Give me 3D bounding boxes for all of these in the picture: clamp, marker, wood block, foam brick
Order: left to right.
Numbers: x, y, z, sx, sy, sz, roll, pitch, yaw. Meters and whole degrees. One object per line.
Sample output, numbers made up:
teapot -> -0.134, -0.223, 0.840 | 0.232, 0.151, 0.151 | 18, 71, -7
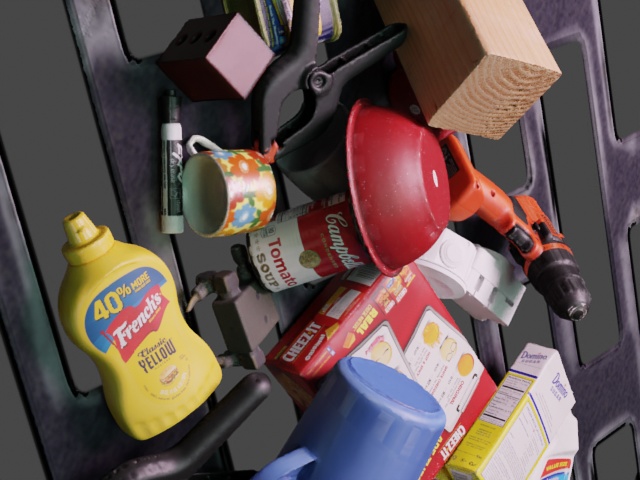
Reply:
marker -> -0.125, -0.066, 0.901 | 0.020, 0.020, 0.121 | -6, 99, -38
clamp -> -0.125, 0.211, 0.908 | 0.209, 0.036, 0.164 | -29, 142, -20
foam brick -> -0.087, -0.151, 0.884 | 0.051, 0.078, 0.053 | 44, 67, -33
clamp -> -0.012, -0.149, 0.908 | 0.120, 0.039, 0.171 | 38, 89, -29
wood block -> 0.120, -0.202, 0.959 | 0.090, 0.091, 0.206 | 7, 50, -35

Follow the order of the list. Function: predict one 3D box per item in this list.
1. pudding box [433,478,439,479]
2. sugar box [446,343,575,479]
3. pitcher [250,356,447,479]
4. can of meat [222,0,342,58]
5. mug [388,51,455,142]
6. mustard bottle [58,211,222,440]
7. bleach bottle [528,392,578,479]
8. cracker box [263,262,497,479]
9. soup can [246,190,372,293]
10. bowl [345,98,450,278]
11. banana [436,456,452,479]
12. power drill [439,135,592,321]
pudding box -> 0.081, 0.287, 1.068 | 0.113, 0.090, 0.039 | -48, 124, -25
sugar box -> 0.207, 0.206, 1.144 | 0.176, 0.048, 0.093 | -51, 133, -30
pitcher -> 0.001, 0.225, 0.920 | 0.145, 0.149, 0.243 | 28, 100, 1
can of meat -> -0.037, -0.212, 0.930 | 0.083, 0.058, 0.102 | -24, 111, -33
mug -> 0.115, -0.156, 1.047 | 0.081, 0.093, 0.117 | -30, 86, -28
mustard bottle -> -0.157, 0.062, 0.866 | 0.096, 0.058, 0.191 | -35, 116, -25
bleach bottle -> 0.236, 0.287, 1.214 | 0.102, 0.068, 0.251 | 26, 77, -38
cracker box -> 0.064, 0.133, 1.047 | 0.164, 0.072, 0.213 | -49, 124, -22
soup can -> -0.006, 0.001, 0.942 | 0.068, 0.102, 0.068 | -18, 90, -76
bowl -> 0.075, -0.050, 0.936 | 0.162, 0.055, 0.162 | -9, 90, -69
banana -> 0.151, 0.227, 1.153 | 0.197, 0.037, 0.069 | -58, 135, -19
power drill -> 0.186, -0.013, 1.076 | 0.057, 0.184, 0.187 | -44, 124, 17
